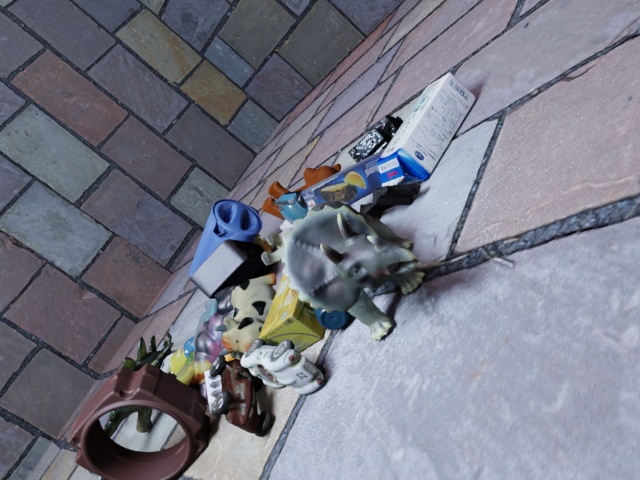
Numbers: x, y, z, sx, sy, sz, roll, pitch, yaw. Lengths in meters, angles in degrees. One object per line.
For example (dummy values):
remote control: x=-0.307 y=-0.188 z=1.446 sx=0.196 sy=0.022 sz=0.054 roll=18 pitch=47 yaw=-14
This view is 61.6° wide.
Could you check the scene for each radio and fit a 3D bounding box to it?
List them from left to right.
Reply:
radio: x=-0.200 y=0.070 z=1.284 sx=0.131 sy=0.073 sz=0.229 roll=-48 pitch=-11 yaw=7

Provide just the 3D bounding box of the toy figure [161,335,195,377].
toy figure: x=-0.290 y=0.274 z=1.239 sx=0.180 sy=0.089 sz=0.082 roll=-37 pitch=-8 yaw=13

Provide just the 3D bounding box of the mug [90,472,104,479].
mug: x=-0.421 y=0.489 z=1.088 sx=0.107 sy=0.109 sz=0.081 roll=-52 pitch=14 yaw=51

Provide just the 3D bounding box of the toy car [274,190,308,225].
toy car: x=-0.013 y=-0.064 z=1.171 sx=0.162 sy=0.102 sz=0.109 roll=-14 pitch=10 yaw=-28

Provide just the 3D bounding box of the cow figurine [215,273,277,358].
cow figurine: x=-0.127 y=0.142 z=0.987 sx=0.127 sy=0.085 sz=0.195 roll=-10 pitch=29 yaw=-7

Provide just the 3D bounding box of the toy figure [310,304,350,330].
toy figure: x=0.018 y=0.082 z=0.856 sx=0.057 sy=0.064 sz=0.154 roll=-61 pitch=12 yaw=23

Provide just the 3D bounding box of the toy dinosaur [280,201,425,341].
toy dinosaur: x=0.033 y=0.004 z=0.758 sx=0.131 sy=0.192 sz=0.405 roll=-47 pitch=18 yaw=8

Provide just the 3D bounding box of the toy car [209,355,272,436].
toy car: x=-0.126 y=0.239 z=0.851 sx=0.053 sy=0.089 sz=0.202 roll=-55 pitch=15 yaw=0

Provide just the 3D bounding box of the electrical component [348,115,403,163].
electrical component: x=0.125 y=-0.201 z=1.114 sx=0.115 sy=0.058 sz=0.134 roll=-45 pitch=-8 yaw=23

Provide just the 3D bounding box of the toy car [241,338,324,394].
toy car: x=-0.061 y=0.191 z=0.810 sx=0.056 sy=0.073 sz=0.202 roll=-54 pitch=16 yaw=-23

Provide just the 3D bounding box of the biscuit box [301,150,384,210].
biscuit box: x=0.069 y=-0.108 z=1.001 sx=0.203 sy=0.059 sz=0.063 roll=-29 pitch=10 yaw=-18

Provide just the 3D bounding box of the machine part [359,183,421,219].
machine part: x=0.112 y=-0.065 z=0.927 sx=0.084 sy=0.039 sz=0.139 roll=-11 pitch=-11 yaw=-25

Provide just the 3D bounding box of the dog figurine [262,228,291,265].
dog figurine: x=0.000 y=0.000 z=1.058 sx=0.190 sy=0.121 sz=0.172 roll=-31 pitch=26 yaw=17

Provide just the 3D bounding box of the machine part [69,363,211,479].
machine part: x=-0.313 y=0.335 z=0.947 sx=0.201 sy=0.201 sz=0.087 roll=-48 pitch=19 yaw=11

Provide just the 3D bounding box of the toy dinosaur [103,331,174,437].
toy dinosaur: x=-0.433 y=0.349 z=1.274 sx=0.472 sy=0.105 sz=0.198 roll=-82 pitch=6 yaw=-63

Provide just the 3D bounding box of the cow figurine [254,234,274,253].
cow figurine: x=-0.178 y=0.036 z=1.473 sx=0.098 sy=0.068 sz=0.167 roll=-56 pitch=13 yaw=3

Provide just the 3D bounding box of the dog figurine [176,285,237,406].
dog figurine: x=-0.209 y=0.219 z=1.102 sx=0.191 sy=0.108 sz=0.219 roll=-33 pitch=29 yaw=41

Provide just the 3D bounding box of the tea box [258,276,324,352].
tea box: x=-0.031 y=0.107 z=0.923 sx=0.098 sy=0.068 sz=0.170 roll=-38 pitch=21 yaw=38

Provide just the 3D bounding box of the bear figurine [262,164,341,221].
bear figurine: x=-0.041 y=-0.132 z=1.373 sx=0.196 sy=0.132 sz=0.120 roll=-47 pitch=20 yaw=36
